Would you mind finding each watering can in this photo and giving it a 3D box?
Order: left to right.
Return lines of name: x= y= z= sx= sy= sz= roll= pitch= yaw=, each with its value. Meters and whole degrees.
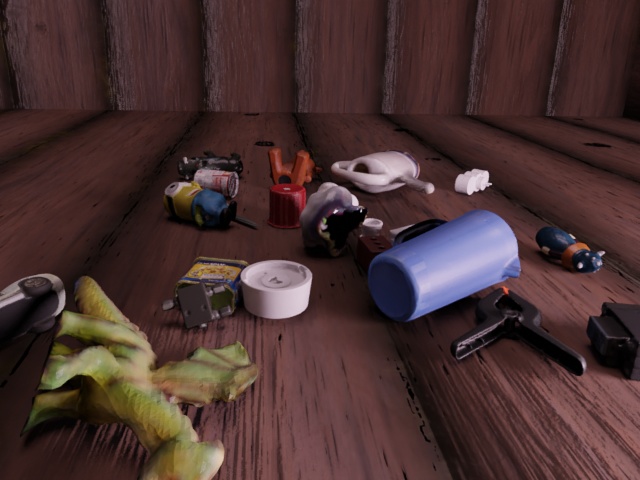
watering can: x=0.197 y=-0.179 z=1.411 sx=0.349 sy=0.102 sz=0.226 roll=18 pitch=26 yaw=38

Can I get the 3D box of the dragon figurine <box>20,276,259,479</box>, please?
dragon figurine: x=-0.197 y=0.146 z=0.610 sx=0.242 sy=0.120 sz=0.417 roll=13 pitch=19 yaw=-20

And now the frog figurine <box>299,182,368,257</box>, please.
frog figurine: x=0.003 y=-0.052 z=1.040 sx=0.122 sy=0.136 sz=0.161 roll=9 pitch=15 yaw=-31
